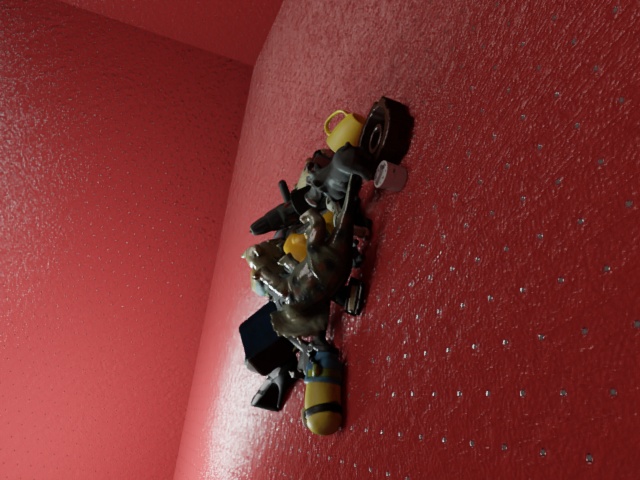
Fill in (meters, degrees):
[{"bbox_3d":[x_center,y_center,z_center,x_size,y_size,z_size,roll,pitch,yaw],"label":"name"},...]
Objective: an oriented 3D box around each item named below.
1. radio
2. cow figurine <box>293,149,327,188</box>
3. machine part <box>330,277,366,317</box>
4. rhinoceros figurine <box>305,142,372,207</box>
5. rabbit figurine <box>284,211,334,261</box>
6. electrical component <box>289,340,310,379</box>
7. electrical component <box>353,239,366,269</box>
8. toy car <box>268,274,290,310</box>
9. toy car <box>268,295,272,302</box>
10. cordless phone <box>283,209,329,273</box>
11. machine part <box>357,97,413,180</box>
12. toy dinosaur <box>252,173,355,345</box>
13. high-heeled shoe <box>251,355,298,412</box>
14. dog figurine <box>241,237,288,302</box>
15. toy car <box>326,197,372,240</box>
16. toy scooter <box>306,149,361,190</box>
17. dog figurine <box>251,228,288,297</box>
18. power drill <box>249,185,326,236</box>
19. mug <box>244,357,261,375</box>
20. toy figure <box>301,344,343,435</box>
[{"bbox_3d":[-0.142,0.262,1.455,0.131,0.073,0.230,-38,20,-3],"label":"radio"},{"bbox_3d":[-0.017,-0.177,1.537,0.127,0.085,0.194,-89,23,-51],"label":"cow figurine"},{"bbox_3d":[0.060,0.121,1.157,0.139,0.039,0.084,172,103,-69],"label":"machine part"},{"bbox_3d":[0.033,-0.129,1.139,0.190,0.112,0.073,-45,39,51],"label":"rhinoceros figurine"},{"bbox_3d":[-0.003,-0.004,1.299,0.173,0.122,0.162,-49,-1,3],"label":"rabbit figurine"},{"bbox_3d":[-0.042,0.297,1.319,0.078,0.045,0.102,155,127,-69],"label":"electrical component"},{"bbox_3d":[0.069,0.033,1.180,0.063,0.021,0.094,67,154,10],"label":"electrical component"},{"bbox_3d":[-0.060,0.142,1.398,0.103,0.109,0.161,-52,-34,-31],"label":"toy car"},{"bbox_3d":[-0.099,0.136,1.598,0.089,0.053,0.202,43,114,58],"label":"toy car"},{"bbox_3d":[-0.017,0.006,1.416,0.184,0.088,0.146,-36,42,49],"label":"cordless phone"},{"bbox_3d":[0.133,-0.214,1.152,0.179,0.056,0.179,-168,90,-73],"label":"machine part"},{"bbox_3d":[-0.004,0.067,1.131,0.131,0.192,0.404,-23,-24,-54],"label":"toy dinosaur"},{"bbox_3d":[-0.124,0.384,1.457,0.249,0.086,0.145,-35,39,61],"label":"high-heeled shoe"},{"bbox_3d":[-0.123,0.102,1.467,0.121,0.172,0.190,-26,78,23],"label":"dog figurine"},{"bbox_3d":[0.062,-0.059,1.223,0.202,0.073,0.056,-107,39,-59],"label":"toy car"},{"bbox_3d":[0.023,-0.183,1.335,0.184,0.135,0.075,-106,33,-59],"label":"toy scooter"},{"bbox_3d":[-0.132,0.065,1.671,0.219,0.108,0.191,136,144,-55],"label":"dog figurine"},{"bbox_3d":[-0.064,-0.078,1.399,0.086,0.232,0.207,63,159,6],"label":"power drill"},{"bbox_3d":[-0.158,0.340,1.537,0.081,0.107,0.109,-105,31,-53],"label":"mug"},{"bbox_3d":[0.008,0.306,1.107,0.089,0.082,0.180,135,147,-62],"label":"toy figure"}]
